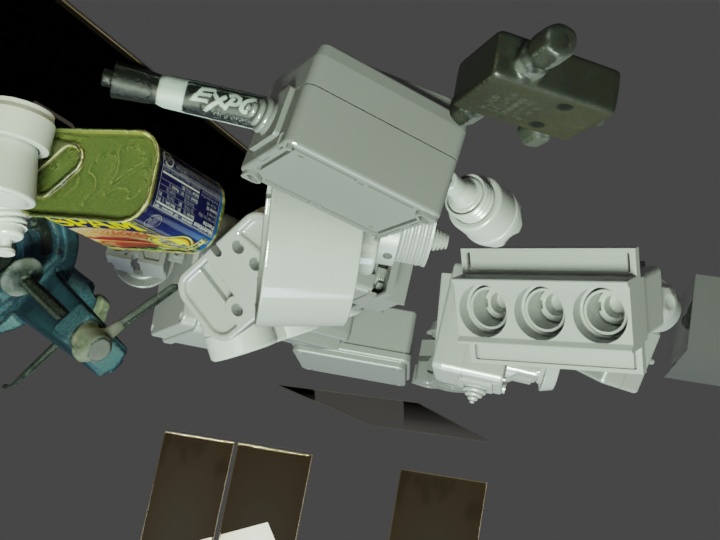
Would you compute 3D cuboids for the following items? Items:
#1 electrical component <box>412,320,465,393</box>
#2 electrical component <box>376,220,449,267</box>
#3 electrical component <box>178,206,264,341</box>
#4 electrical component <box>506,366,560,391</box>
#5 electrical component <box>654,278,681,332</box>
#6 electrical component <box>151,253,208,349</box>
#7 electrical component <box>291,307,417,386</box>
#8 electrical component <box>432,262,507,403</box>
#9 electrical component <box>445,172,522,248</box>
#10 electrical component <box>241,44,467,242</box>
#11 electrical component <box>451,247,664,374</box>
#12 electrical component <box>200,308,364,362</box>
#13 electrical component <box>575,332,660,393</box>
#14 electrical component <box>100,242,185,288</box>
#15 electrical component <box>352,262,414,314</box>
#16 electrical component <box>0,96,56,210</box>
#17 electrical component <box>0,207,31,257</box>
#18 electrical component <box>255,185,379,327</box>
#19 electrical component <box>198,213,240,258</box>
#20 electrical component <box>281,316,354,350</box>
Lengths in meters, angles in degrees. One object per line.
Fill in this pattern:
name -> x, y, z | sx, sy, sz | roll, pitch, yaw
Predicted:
electrical component -> 0.087, 0.080, 0.993 | 0.058, 0.057, 0.078 | 22, 162, -39
electrical component -> 0.014, -0.025, 0.657 | 0.081, 0.043, 0.043 | 11, 166, -2
electrical component -> -0.064, -0.003, 0.702 | 0.095, 0.053, 0.059 | -39, 178, 32
electrical component -> 0.141, 0.071, 0.915 | 0.057, 0.058, 0.078 | 13, 166, 5
electrical component -> 0.204, 0.026, 0.738 | 0.035, 0.035, 0.061 | 3, 167, 28
electrical component -> -0.126, 0.020, 0.876 | 0.057, 0.078, 0.113 | 13, 166, -22
electrical component -> -0.003, 0.066, 1.008 | 0.109, 0.056, 0.108 | 10, 166, 5
electrical component -> 0.083, 0.049, 0.791 | 0.061, 0.096, 0.061 | 12, 166, 10
electrical component -> 0.063, -0.037, 0.592 | 0.035, 0.035, 0.061 | 0, 160, 37
electrical component -> -0.007, -0.063, 0.501 | 0.096, 0.061, 0.062 | 25, 162, -21
electrical component -> 0.129, 0.022, 0.700 | 0.121, 0.078, 0.063 | 1, -168, 36
electrical component -> -0.063, 0.015, 0.813 | 0.138, 0.073, 0.052 | -18, -179, -41
electrical component -> 0.185, 0.056, 0.794 | 0.076, 0.047, 0.083 | 19, -175, -32
electrical component -> -0.170, -0.014, 0.843 | 0.066, 0.048, 0.055 | 12, 159, -3
electrical component -> 0.000, 0.000, 0.775 | 0.064, 0.042, 0.081 | 18, 164, -15
electrical component -> -0.206, -0.068, 0.629 | 0.045, 0.055, 0.045 | 10, 166, 3
electrical component -> -0.229, -0.047, 0.699 | 0.040, 0.078, 0.040 | -3, 163, -1
electrical component -> -0.021, -0.020, 0.583 | 0.060, 0.108, 0.108 | 6, 167, -7
electrical component -> -0.084, -0.017, 0.764 | 0.055, 0.045, 0.045 | 13, 166, -9
electrical component -> -0.047, 0.037, 0.914 | 0.062, 0.061, 0.096 | 15, 166, -17
